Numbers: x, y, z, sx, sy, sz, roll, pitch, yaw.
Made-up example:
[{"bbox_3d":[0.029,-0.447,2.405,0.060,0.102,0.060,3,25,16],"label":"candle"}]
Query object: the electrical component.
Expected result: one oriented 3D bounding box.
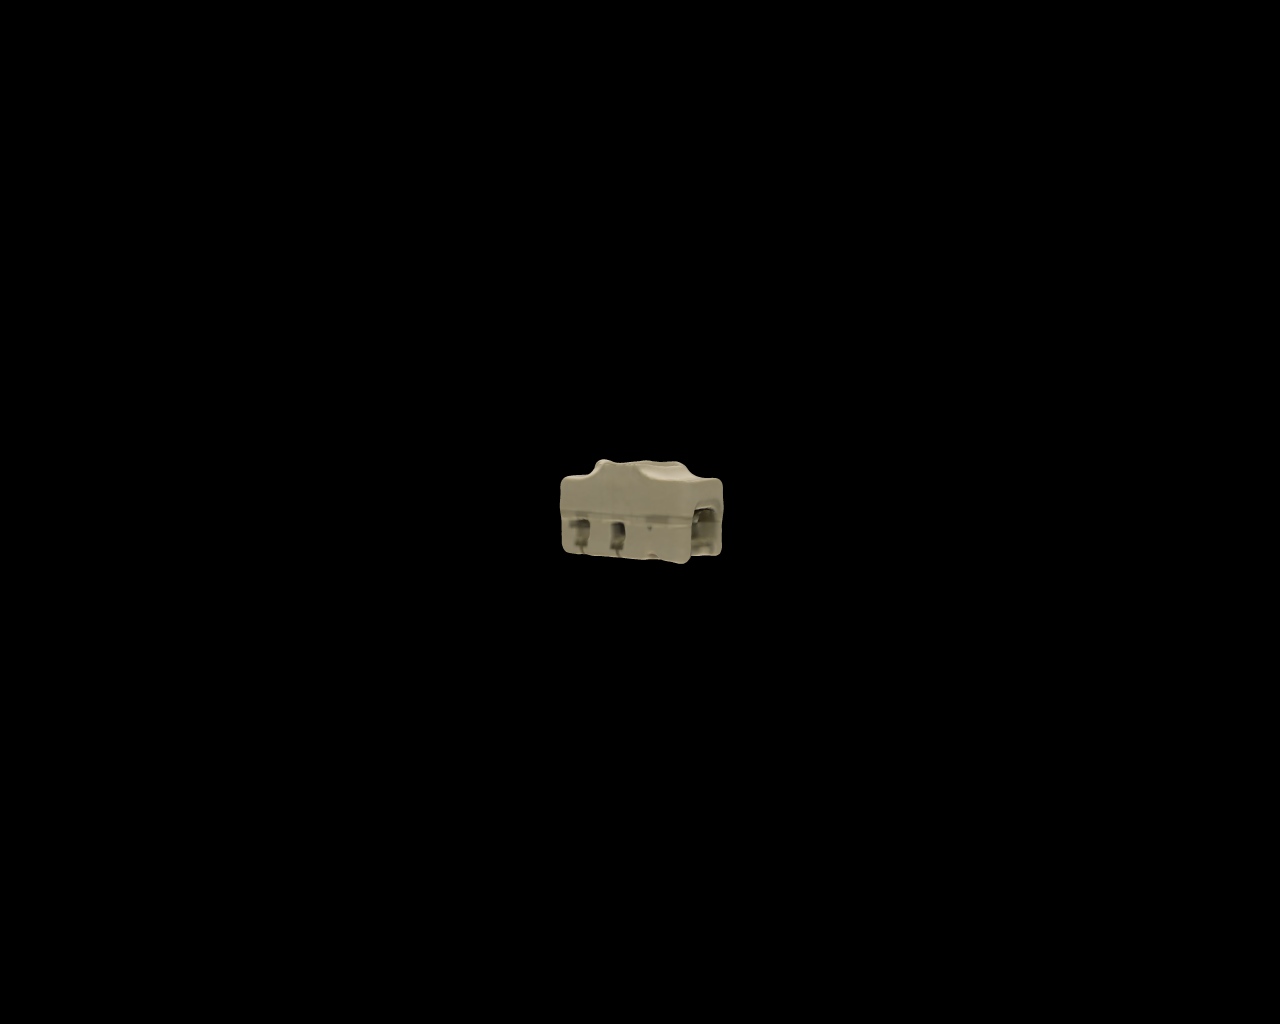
[{"bbox_3d":[0.001,-0.003,0.650,0.089,0.055,0.050,4,6,33],"label":"electrical component"}]
